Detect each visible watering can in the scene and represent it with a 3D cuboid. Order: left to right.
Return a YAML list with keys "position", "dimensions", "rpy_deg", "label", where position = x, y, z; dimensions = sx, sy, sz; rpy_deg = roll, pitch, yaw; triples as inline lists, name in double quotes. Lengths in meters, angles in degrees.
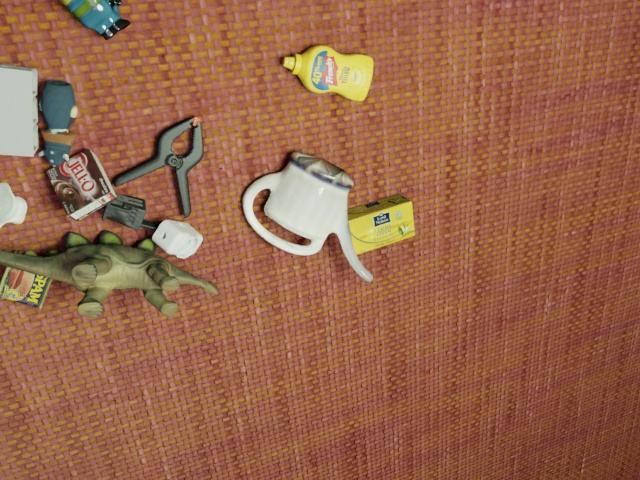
- position: [0.003, -0.058, 1.150]
  dimensions: [0.347, 0.105, 0.222]
  rpy_deg: [26, 102, -8]
  label: "watering can"

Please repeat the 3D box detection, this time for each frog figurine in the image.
- position: [-0.626, -0.078, 0.935]
  dimensions: [0.160, 0.123, 0.136]
  rpy_deg: [-12, 112, -57]
  label: "frog figurine"
